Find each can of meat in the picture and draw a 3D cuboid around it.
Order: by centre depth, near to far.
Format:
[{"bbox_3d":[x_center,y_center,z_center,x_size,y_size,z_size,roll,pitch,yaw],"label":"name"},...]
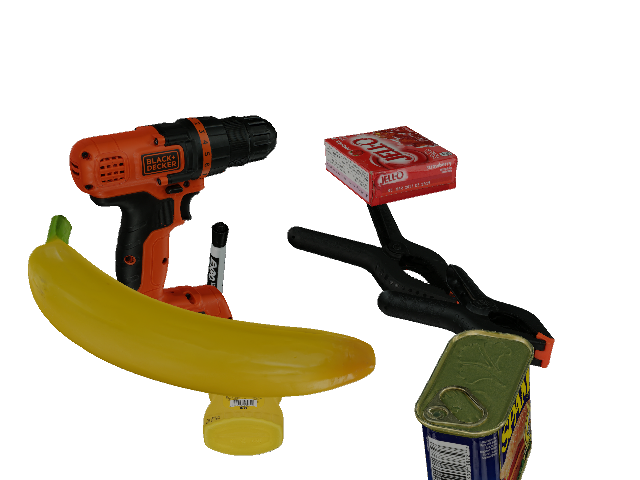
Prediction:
[{"bbox_3d":[0.103,0.122,0.689,0.058,0.084,0.102,6,33,24],"label":"can of meat"}]

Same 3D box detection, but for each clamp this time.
[{"bbox_3d":[0.154,0.070,1.031,0.172,0.039,0.120,24,36,29],"label":"clamp"},{"bbox_3d":[0.074,0.022,1.246,0.164,0.036,0.210,-21,51,-38],"label":"clamp"}]

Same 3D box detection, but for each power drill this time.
[{"bbox_3d":[-0.118,-0.012,0.918,0.184,0.188,0.057,-12,21,-28],"label":"power drill"}]

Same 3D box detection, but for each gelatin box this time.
[{"bbox_3d":[0.053,-0.060,0.825,0.073,0.030,0.089,-11,25,-20],"label":"gelatin box"}]

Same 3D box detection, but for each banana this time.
[{"bbox_3d":[-0.073,0.038,0.521,0.198,0.069,0.037,23,-36,18],"label":"banana"}]

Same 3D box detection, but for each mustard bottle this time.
[{"bbox_3d":[-0.095,0.192,1.347,0.096,0.058,0.191,-2,26,-1],"label":"mustard bottle"}]

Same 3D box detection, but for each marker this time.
[{"bbox_3d":[-0.117,0.028,1.205,0.020,0.121,0.020,6,41,-5],"label":"marker"}]
